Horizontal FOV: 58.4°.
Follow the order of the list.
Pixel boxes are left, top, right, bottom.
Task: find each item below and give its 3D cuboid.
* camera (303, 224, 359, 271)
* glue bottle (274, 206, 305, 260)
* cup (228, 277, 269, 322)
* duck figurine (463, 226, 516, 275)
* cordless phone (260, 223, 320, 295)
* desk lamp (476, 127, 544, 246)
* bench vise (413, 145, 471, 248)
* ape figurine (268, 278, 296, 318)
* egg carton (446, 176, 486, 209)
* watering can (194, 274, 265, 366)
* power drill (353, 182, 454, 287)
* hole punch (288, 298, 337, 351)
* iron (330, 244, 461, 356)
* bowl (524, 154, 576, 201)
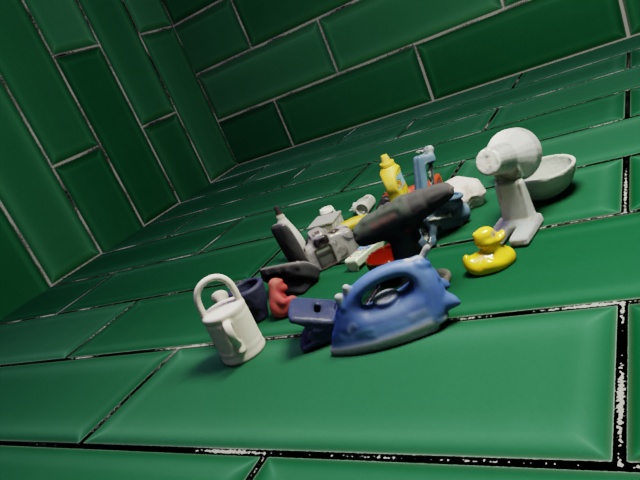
[{"bbox_3d":[0.014,0.006,1.565,0.143,0.101,0.136,-26,18,-8],"label":"camera"},{"bbox_3d":[-0.095,-0.022,1.664,0.078,0.173,0.037,-12,21,33],"label":"glue bottle"},{"bbox_3d":[-0.175,0.155,1.376,0.118,0.095,0.091,-24,18,-3],"label":"cup"},{"bbox_3d":[0.333,0.016,1.152,0.104,0.086,0.077,-22,18,6],"label":"duck figurine"},{"bbox_3d":[-0.096,0.043,1.453,0.147,0.185,0.094,-13,20,30],"label":"cordless phone"},{"bbox_3d":[0.411,-0.122,1.243,0.117,0.214,0.204,-8,23,40],"label":"desk lamp"},{"bbox_3d":[0.257,-0.101,1.367,0.121,0.220,0.208,-2,27,49],"label":"bench vise"},{"bbox_3d":[-0.091,0.131,1.345,0.076,0.092,0.077,-25,18,-4],"label":"ape figurine"},{"bbox_3d":[0.371,-0.121,1.534,0.107,0.069,0.150,-28,18,-13],"label":"egg carton"},{"bbox_3d":[-0.205,0.161,1.230,0.101,0.194,0.172,-33,20,-28],"label":"watering can"},{"bbox_3d":[0.191,0.002,1.170,0.229,0.209,0.076,-14,20,27],"label":"power drill"},{"bbox_3d":[-0.006,0.156,1.165,0.101,0.091,0.108,-21,18,8],"label":"hole punch"},{"bbox_3d":[0.116,0.111,1.056,0.258,0.142,0.118,-22,18,5],"label":"iron"},{"bbox_3d":[0.533,-0.140,1.373,0.167,0.075,0.167,-21,18,7],"label":"bowl"}]
